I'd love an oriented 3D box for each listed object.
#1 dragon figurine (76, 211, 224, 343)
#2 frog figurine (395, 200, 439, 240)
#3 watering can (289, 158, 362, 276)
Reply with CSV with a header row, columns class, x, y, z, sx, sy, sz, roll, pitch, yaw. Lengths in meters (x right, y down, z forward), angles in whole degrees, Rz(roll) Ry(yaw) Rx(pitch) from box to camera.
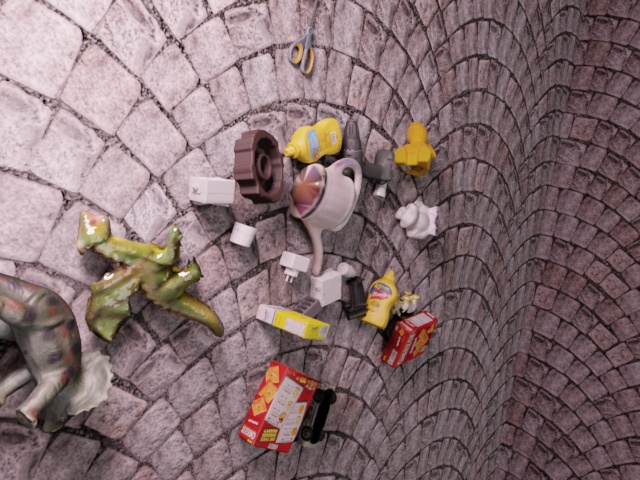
class,x,y,z,sx,sy,sz,roll,pitch,yaw
dragon figurine,-0.354,0.107,1.043,0.245,0.123,0.403,-33,120,-26
frog figurine,0.331,-0.071,1.814,0.159,0.124,0.135,6,107,-14
watering can,0.004,-0.071,1.406,0.223,0.105,0.347,20,95,-48
